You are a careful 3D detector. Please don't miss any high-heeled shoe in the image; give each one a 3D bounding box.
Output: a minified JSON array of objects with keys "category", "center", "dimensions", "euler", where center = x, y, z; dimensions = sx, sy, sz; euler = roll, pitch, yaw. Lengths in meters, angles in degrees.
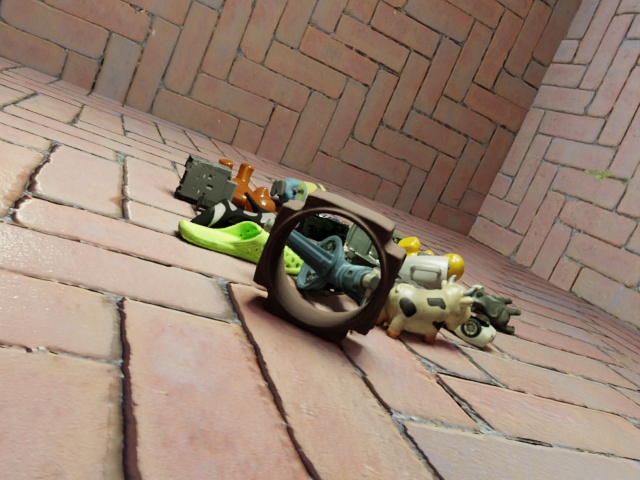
[{"category":"high-heeled shoe","center":[-0.176,-0.020,1.164],"dimensions":[0.145,0.086,0.249],"euler":[59,36,-4]}]

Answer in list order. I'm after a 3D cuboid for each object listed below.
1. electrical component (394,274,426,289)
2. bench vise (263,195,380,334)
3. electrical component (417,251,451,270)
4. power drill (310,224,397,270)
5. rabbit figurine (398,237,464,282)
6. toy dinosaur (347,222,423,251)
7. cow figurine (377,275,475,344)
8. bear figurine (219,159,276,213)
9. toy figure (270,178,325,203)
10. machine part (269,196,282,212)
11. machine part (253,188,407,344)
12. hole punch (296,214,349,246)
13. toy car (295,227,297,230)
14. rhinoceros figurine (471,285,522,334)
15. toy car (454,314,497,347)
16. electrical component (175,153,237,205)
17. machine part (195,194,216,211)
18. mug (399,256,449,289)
[{"category":"electrical component","center":[0.185,0.123,1.109],"dimensions":[0.048,0.074,0.119],"euler":[19,7,-23]},{"category":"bench vise","center":[0.005,0.041,0.956],"dimensions":[0.240,0.129,0.224],"euler":[38,-2,-19]},{"category":"electrical component","center":[0.249,0.068,1.260],"dimensions":[0.102,0.078,0.045],"euler":[27,-11,5]},{"category":"power drill","center":[0.058,0.032,1.114],"dimensions":[0.232,0.086,0.207],"euler":[29,-30,-5]},{"category":"rabbit figurine","center":[0.281,0.082,1.346],"dimensions":[0.173,0.122,0.162],"euler":[-8,-53,34]},{"category":"toy dinosaur","center":[0.228,0.013,1.691],"dimensions":[0.199,0.105,0.471],"euler":[41,14,36]},{"category":"cow figurine","center":[0.205,0.124,1.005],"dimensions":[0.195,0.127,0.086],"euler":[14,17,-32]},{"category":"bear figurine","center":[-0.186,-0.127,1.429],"dimensions":[0.196,0.131,0.120],"euler":[24,13,38]},{"category":"toy figure","center":[-0.054,-0.130,1.509],"dimensions":[0.180,0.089,0.082],"euler":[18,18,-45]},{"category":"machine part","center":[-0.075,-0.068,1.556],"dimensions":[0.179,0.056,0.179],"euler":[24,10,-5]},{"category":"machine part","center":[0.014,0.039,0.817],"dimensions":[0.202,0.201,0.087],"euler":[25,13,8]},{"category":"hole punch","center":[-0.003,-0.004,1.254],"dimensions":[0.142,0.115,0.092],"euler":[22,2,-10]},{"category":"toy car","center":[-0.071,-0.047,1.364],"dimensions":[0.053,0.089,0.202],"euler":[18,9,-3]},{"category":"rhinoceros figurine","center":[0.454,0.181,1.426],"dimensions":[0.112,0.073,0.190],"euler":[11,14,-7]},{"category":"toy car","center":[0.285,0.165,1.171],"dimensions":[0.202,0.056,0.073],"euler":[28,17,29]},{"category":"electrical component","center":[-0.274,-0.136,1.311],"dimensions":[0.134,0.114,0.058],"euler":[17,14,-21]},{"category":"machine part","center":[-0.226,-0.065,1.271],"dimensions":[0.139,0.039,0.084],"euler":[24,16,-5]},{"category":"mug","center":[0.227,0.071,1.186],"dimensions":[0.107,0.080,0.109],"euler":[6,-4,16]}]
